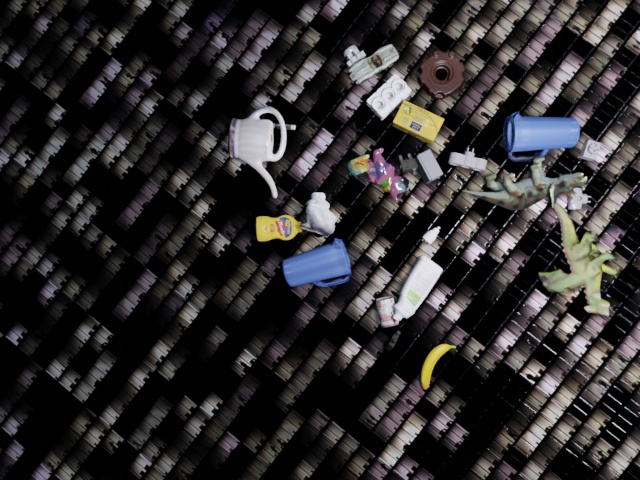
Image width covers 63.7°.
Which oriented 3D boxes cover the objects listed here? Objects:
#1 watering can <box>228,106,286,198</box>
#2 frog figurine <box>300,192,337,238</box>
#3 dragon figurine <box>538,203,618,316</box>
[{"bbox_3d":[-0.243,-0.338,1.960,0.224,0.104,0.348,4,89,6],"label":"watering can"},{"bbox_3d":[0.006,-0.097,1.926,0.136,0.122,0.161,23,80,-28],"label":"frog figurine"},{"bbox_3d":[0.906,0.089,1.858,0.242,0.121,0.416,-39,69,8],"label":"dragon figurine"}]
